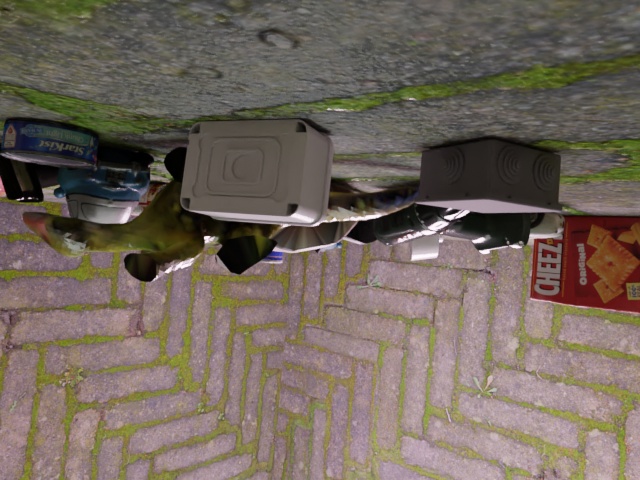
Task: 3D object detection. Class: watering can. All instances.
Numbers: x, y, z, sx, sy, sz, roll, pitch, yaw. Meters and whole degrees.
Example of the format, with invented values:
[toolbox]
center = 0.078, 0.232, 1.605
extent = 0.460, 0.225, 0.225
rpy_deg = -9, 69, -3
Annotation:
[watering can]
center = 0.002, -0.041, 0.810
extent = 0.349, 0.104, 0.223
rpy_deg = -10, 180, -16

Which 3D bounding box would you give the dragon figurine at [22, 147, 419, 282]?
[dragon figurine]
center = -0.108, -0.023, 0.590
extent = 0.411, 0.122, 0.242
rpy_deg = -3, 178, -24
